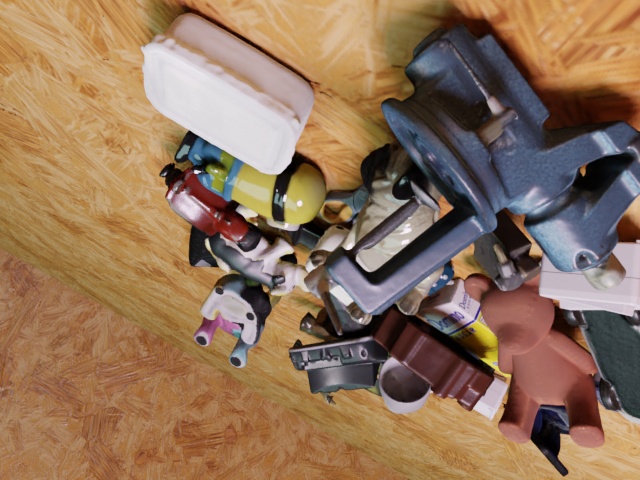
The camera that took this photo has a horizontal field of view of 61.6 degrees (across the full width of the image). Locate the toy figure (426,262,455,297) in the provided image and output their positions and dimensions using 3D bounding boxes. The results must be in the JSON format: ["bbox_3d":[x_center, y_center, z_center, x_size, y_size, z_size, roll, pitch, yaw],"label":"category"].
[{"bbox_3d":[0.110,0.053,0.709,0.064,0.058,0.155,21,162,-33],"label":"toy figure"}]

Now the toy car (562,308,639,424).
[{"bbox_3d":[0.313,0.109,0.551,0.074,0.056,0.201,-11,113,48],"label":"toy car"}]

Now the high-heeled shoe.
[{"bbox_3d":[-0.143,0.016,0.935,0.145,0.086,0.249,6,-175,-25],"label":"high-heeled shoe"}]

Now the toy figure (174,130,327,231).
[{"bbox_3d":[-0.079,-0.077,0.632,0.180,0.082,0.089,32,157,1],"label":"toy figure"}]

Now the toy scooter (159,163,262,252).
[{"bbox_3d":[-0.162,-0.057,0.712,0.184,0.075,0.135,37,179,44],"label":"toy scooter"}]

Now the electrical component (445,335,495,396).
[{"bbox_3d":[0.221,0.191,0.856,0.115,0.058,0.134,17,154,21],"label":"electrical component"}]

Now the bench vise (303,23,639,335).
[{"bbox_3d":[0.101,-0.020,0.391,0.223,0.240,0.129,50,-174,-16],"label":"bench vise"}]

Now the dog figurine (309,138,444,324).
[{"bbox_3d":[0.099,-0.022,0.551,0.121,0.172,0.190,45,130,19],"label":"dog figurine"}]

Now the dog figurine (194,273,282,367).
[{"bbox_3d":[-0.131,0.110,0.977,0.108,0.219,0.191,25,117,4],"label":"dog figurine"}]

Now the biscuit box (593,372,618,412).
[{"bbox_3d":[0.418,0.171,0.594,0.203,0.059,0.062,1,143,48],"label":"biscuit box"}]

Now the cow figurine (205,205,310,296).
[{"bbox_3d":[-0.086,0.032,0.791,0.167,0.098,0.068,45,171,2],"label":"cow figurine"}]

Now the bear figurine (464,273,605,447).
[{"bbox_3d":[0.239,0.127,0.606,0.120,0.132,0.195,-11,130,36],"label":"bear figurine"}]

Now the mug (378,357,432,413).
[{"bbox_3d":[0.147,0.236,0.867,0.110,0.081,0.107,-12,147,-5],"label":"mug"}]

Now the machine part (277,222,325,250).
[{"bbox_3d":[-0.002,-0.002,0.745,0.139,0.039,0.084,30,151,1],"label":"machine part"}]

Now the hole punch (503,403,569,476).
[{"bbox_3d":[0.381,0.305,0.892,0.142,0.092,0.116,43,-178,-34],"label":"hole punch"}]

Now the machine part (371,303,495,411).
[{"bbox_3d":[0.148,0.152,0.725,0.179,0.056,0.179,34,-176,-3],"label":"machine part"}]

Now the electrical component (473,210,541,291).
[{"bbox_3d":[0.165,0.006,0.519,0.078,0.045,0.102,85,161,-55],"label":"electrical component"}]

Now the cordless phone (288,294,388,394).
[{"bbox_3d":[0.009,0.133,0.803,0.147,0.089,0.184,-13,118,25],"label":"cordless phone"}]

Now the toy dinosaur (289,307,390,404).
[{"bbox_3d":[0.048,0.210,0.983,0.198,0.105,0.471,28,146,-3],"label":"toy dinosaur"}]
